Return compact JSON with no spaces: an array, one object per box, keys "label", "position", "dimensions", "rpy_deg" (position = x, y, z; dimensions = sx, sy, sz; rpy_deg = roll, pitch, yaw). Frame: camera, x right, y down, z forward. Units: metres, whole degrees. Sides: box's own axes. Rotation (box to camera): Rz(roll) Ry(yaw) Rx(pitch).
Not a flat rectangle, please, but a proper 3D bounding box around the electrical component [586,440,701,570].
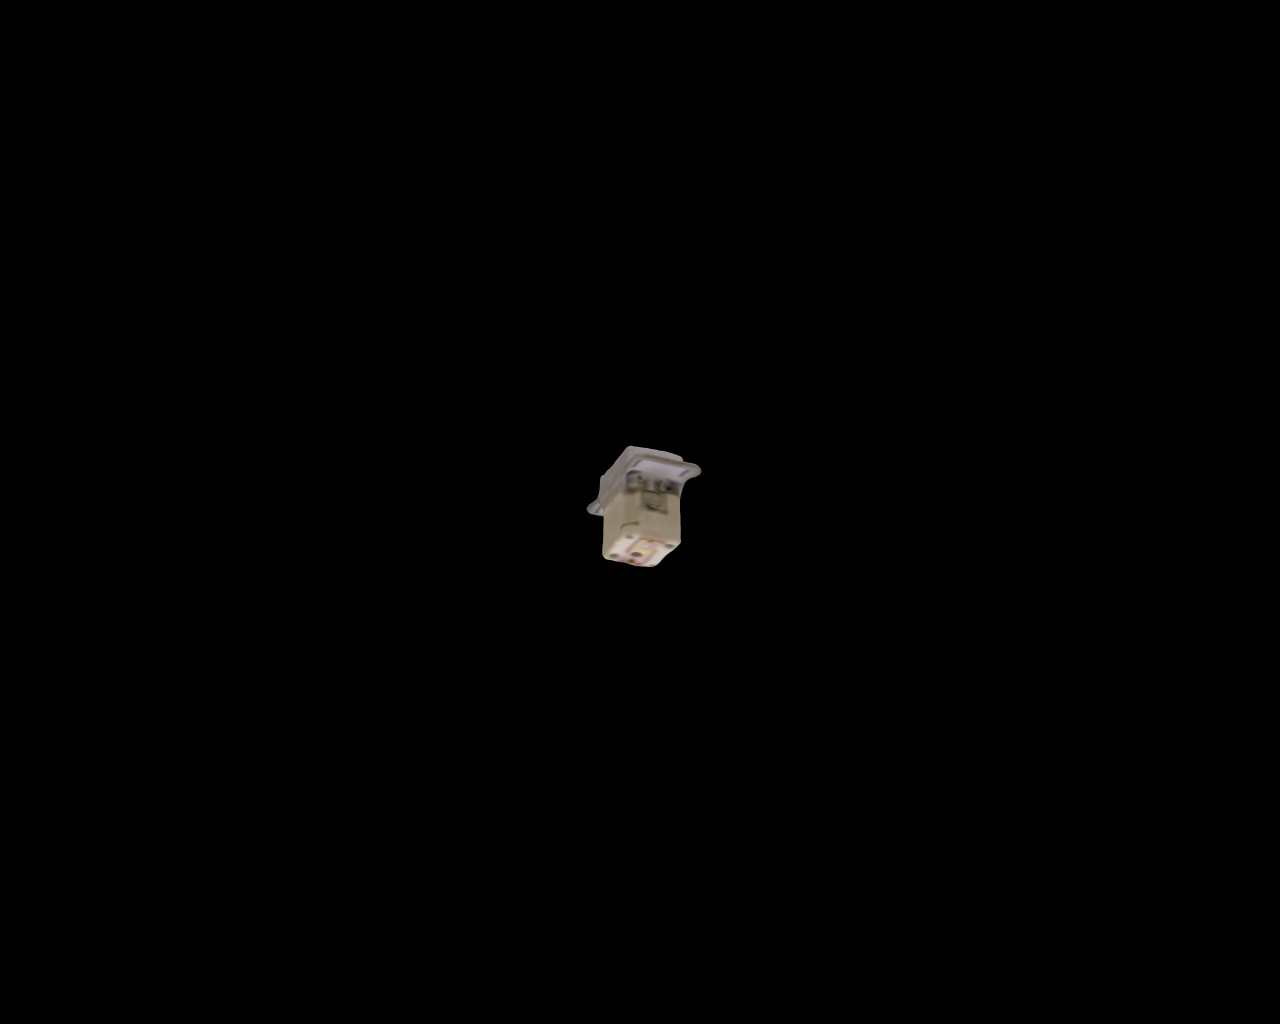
[{"label":"electrical component","position":[0.001,-0.003,0.650],"dimensions":[0.042,0.064,0.081],"rpy_deg":[11,-29,-21]}]
